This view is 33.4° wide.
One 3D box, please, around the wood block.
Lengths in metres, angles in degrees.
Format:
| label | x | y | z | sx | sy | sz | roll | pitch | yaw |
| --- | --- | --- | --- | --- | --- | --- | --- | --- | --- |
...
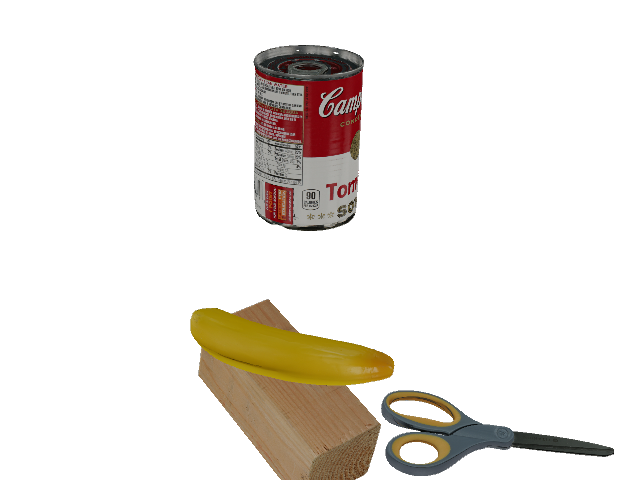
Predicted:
| label | x | y | z | sx | sy | sz | roll | pitch | yaw |
| --- | --- | --- | --- | --- | --- | --- | --- | --- | --- |
| wood block | -0.038 | 0.172 | 1.158 | 0.090 | 0.090 | 0.206 | -21 | 50 | -31 |

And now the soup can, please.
| label | x | y | z | sx | sy | sz | roll | pitch | yaw |
| --- | --- | --- | --- | --- | --- | --- | --- | --- | --- |
| soup can | -0.009 | -0.065 | 0.674 | 0.068 | 0.102 | 0.068 | 1 | 25 | -1 |

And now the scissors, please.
| label | x | y | z | sx | sy | sz | roll | pitch | yaw |
| --- | --- | --- | --- | --- | --- | --- | --- | --- | --- |
| scissors | 0.143 | 0.180 | 0.913 | 0.202 | 0.016 | 0.096 | 17 | 42 | 15 |

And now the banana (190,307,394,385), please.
| label | x | y | z | sx | sy | sz | roll | pitch | yaw |
| --- | --- | --- | --- | --- | --- | --- | --- | --- | --- |
| banana | -0.038 | 0.079 | 0.831 | 0.198 | 0.037 | 0.069 | 14 | 26 | 38 |
